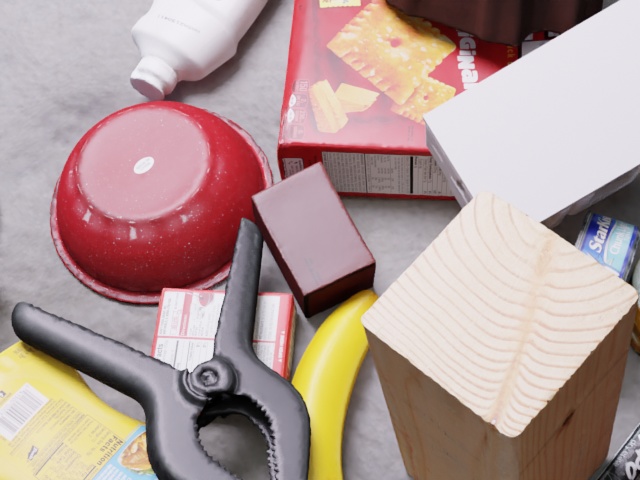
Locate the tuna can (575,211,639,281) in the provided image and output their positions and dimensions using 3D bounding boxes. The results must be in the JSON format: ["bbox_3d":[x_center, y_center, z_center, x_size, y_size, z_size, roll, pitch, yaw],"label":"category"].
[{"bbox_3d":[0.164,0.028,0.643,0.034,0.086,0.086,19,66,14],"label":"tuna can"}]

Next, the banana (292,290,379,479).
[{"bbox_3d":[0.010,0.122,0.642,0.069,0.037,0.198,2,62,-12],"label":"banana"}]

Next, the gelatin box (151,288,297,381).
[{"bbox_3d":[-0.062,0.071,0.680,0.089,0.030,0.073,2,64,7],"label":"gelatin box"}]

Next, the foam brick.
[{"bbox_3d":[-0.005,0.001,0.690,0.053,0.051,0.078,-25,73,-7],"label":"foam brick"}]

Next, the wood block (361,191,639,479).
[{"bbox_3d":[0.095,0.081,0.552,0.090,0.206,0.090,37,72,27],"label":"wood block"}]

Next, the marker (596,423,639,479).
[{"bbox_3d":[0.186,0.125,0.626,0.020,0.020,0.121,36,71,22],"label":"marker"}]

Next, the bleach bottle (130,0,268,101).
[{"bbox_3d":[-0.079,-0.215,0.817,0.103,0.068,0.250,21,69,18],"label":"bleach bottle"}]

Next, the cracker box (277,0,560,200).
[{"bbox_3d":[0.084,-0.113,0.736,0.214,0.072,0.164,2,63,7],"label":"cracker box"}]

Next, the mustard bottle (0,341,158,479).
[{"bbox_3d":[-0.126,0.144,0.616,0.192,0.058,0.096,32,53,11],"label":"mustard bottle"}]

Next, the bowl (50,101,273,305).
[{"bbox_3d":[-0.115,-0.039,0.731,0.162,0.055,0.162,-3,62,6],"label":"bowl"}]

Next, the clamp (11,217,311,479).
[{"bbox_3d":[-0.060,0.080,0.623,0.164,0.036,0.210,-29,62,-25],"label":"clamp"}]
